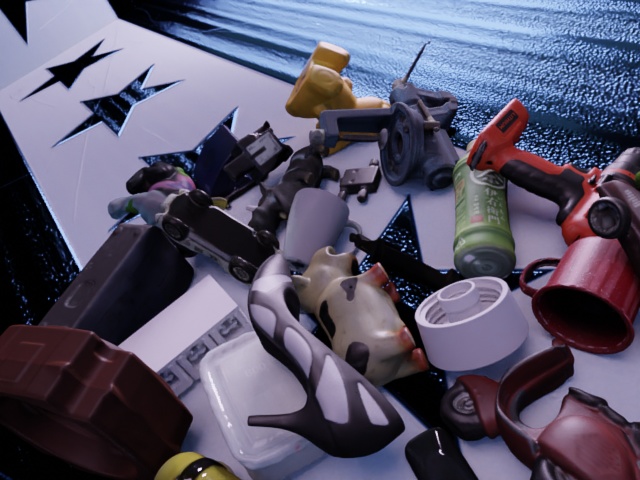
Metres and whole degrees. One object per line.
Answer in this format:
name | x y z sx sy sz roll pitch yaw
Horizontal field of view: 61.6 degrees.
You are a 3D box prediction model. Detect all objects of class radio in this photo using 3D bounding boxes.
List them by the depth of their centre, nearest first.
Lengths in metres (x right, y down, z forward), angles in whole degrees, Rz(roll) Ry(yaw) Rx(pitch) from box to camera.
radio | -0.281 0.092 0.750 0.073 0.130 0.229 2 48 27

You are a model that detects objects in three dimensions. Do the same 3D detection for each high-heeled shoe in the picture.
high-heeled shoe | 0.003 0.098 0.548 0.145 0.086 0.249 -4 46 4

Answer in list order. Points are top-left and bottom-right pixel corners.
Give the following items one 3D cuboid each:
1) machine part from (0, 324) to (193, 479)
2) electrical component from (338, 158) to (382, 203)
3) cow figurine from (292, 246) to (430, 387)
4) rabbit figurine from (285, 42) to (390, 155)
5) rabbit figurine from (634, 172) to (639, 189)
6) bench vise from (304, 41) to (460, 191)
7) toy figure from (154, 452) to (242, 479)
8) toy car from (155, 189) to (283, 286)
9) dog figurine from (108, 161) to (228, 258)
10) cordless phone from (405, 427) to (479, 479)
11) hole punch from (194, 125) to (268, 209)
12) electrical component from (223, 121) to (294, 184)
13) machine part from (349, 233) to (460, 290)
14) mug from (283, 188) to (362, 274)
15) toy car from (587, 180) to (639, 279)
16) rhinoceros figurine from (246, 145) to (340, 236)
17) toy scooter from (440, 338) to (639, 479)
machine part | -0.258 0.181 0.590 0.201 0.201 0.087 -2 42 27
electrical component | 0.062 -0.093 0.844 0.063 0.021 0.094 -1 48 29
cow figurine | 0.032 0.085 0.628 0.127 0.085 0.195 -27 46 6
rabbit figurine | 0.036 -0.218 0.907 0.122 0.173 0.162 -89 25 -47
rabbit figurine | 0.421 -0.042 0.554 0.159 0.121 0.170 -11 24 27
bench vise | 0.098 -0.169 0.794 0.241 0.128 0.223 -3 64 -15
toy figure | -0.083 0.260 0.500 0.180 0.089 0.082 16 49 42
toy car | -0.140 -0.003 0.768 0.202 0.056 0.073 31 59 6
dog figurine | -0.221 -0.052 0.895 0.219 0.108 0.191 3 46 25
cordless phone | 0.089 0.245 0.447 0.147 0.088 0.184 -29 29 -2
hole punch | -0.173 -0.134 0.967 0.116 0.092 0.142 -37 44 -6
electrical component | -0.109 -0.132 0.882 0.119 0.075 0.048 -47 7 -24
machine part | 0.104 0.029 0.651 0.139 0.084 0.039 27 84 35
mug | -0.002 -0.002 0.751 0.110 0.080 0.107 23 66 -2
toy car | 0.315 0.031 0.476 0.089 0.053 0.202 -10 71 -24
rhinoceros figurine | -0.046 -0.079 0.849 0.112 0.073 0.190 7 51 32
toy scooter | 0.207 0.154 0.469 0.135 0.075 0.184 -38 37 -15
